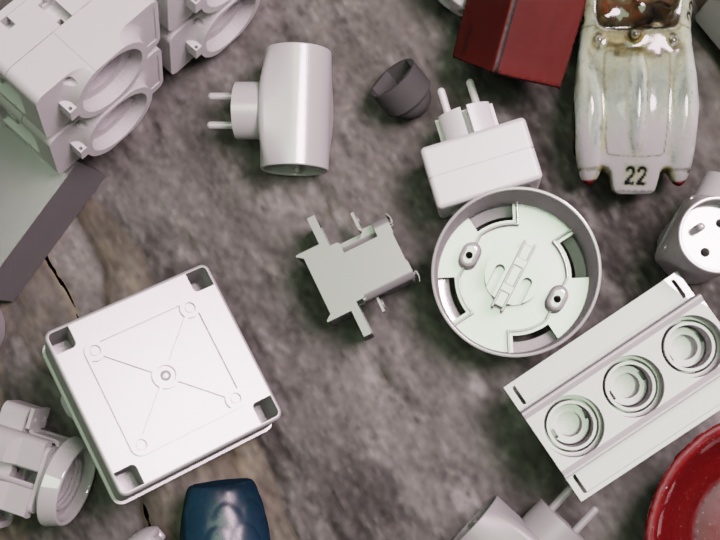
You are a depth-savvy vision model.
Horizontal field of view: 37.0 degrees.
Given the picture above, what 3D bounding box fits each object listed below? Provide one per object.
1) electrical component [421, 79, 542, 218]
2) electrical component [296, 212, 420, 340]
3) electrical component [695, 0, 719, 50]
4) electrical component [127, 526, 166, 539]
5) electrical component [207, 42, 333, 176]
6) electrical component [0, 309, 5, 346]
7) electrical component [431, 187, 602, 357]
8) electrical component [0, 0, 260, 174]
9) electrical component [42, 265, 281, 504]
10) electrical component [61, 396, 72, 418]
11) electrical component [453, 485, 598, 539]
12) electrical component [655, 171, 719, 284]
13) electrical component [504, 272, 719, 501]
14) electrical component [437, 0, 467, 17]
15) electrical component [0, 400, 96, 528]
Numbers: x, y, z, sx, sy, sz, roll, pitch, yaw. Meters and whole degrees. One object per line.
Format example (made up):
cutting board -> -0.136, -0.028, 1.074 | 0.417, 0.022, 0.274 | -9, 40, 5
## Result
electrical component -> 0.070, -0.080, 0.668 | 0.066, 0.047, 0.076 | -17, 83, 4
electrical component -> 0.000, 0.000, 0.672 | 0.064, 0.042, 0.081 | -26, 83, 1
electrical component -> 0.253, -0.146, 0.630 | 0.048, 0.099, 0.099 | -35, 82, -11
electrical component -> -0.128, 0.194, 0.668 | 0.048, 0.048, 0.062 | -43, 89, 1
electrical component -> -0.058, -0.101, 0.686 | 0.079, 0.044, 0.077 | 1, 85, 6
electrical component -> -0.263, 0.037, 0.694 | 0.055, 0.047, 0.055 | -1, 85, 6
electrical component -> 0.093, 0.003, 0.650 | 0.099, 0.064, 0.099 | -1, 85, 6
electrical component -> -0.132, -0.150, 0.641 | 0.060, 0.105, 0.186 | 42, 72, 5
electrical component -> -0.121, 0.069, 0.653 | 0.109, 0.056, 0.108 | -25, 82, -21
electrical component -> -0.160, 0.096, 0.684 | 0.035, 0.035, 0.061 | -40, 85, 1
electrical component -> 0.108, 0.164, 0.645 | 0.077, 0.043, 0.079 | 43, 90, 8
electrical component -> 0.211, -0.032, 0.634 | 0.043, 0.077, 0.079 | 28, 88, 8
electrical component -> 0.158, 0.068, 0.638 | 0.121, 0.063, 0.078 | -34, 82, 2
electrical component -> 0.072, -0.195, 0.681 | 0.043, 0.043, 0.062 | 44, 90, 8
electrical component -> -0.203, 0.127, 0.675 | 0.057, 0.058, 0.078 | 15, 86, 10
